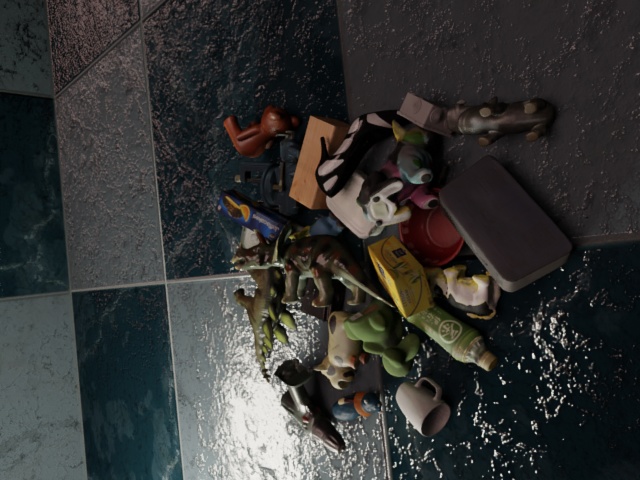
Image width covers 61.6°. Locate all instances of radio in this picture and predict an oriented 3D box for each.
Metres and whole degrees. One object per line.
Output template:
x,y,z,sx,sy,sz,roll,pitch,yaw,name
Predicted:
0.323,-0.028,0.961,0.131,0.073,0.230,-34,62,3,radio

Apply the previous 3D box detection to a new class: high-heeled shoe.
0.100,-0.189,1.179,0.249,0.086,0.145,-16,80,20,high-heeled shoe

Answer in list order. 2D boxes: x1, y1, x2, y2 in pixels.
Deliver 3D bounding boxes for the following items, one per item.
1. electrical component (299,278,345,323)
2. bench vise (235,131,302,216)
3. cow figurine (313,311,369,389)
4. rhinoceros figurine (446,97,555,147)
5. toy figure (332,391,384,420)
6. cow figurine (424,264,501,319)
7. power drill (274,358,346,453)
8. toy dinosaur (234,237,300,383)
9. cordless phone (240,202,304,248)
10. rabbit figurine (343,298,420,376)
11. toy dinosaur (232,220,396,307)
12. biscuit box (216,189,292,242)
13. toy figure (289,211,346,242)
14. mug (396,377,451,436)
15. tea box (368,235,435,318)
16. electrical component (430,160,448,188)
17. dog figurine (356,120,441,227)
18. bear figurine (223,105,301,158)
0.005,0.131,1.357,0.115,0.058,0.134,12,102,43,electrical component
-0.127,-0.180,1.418,0.241,0.129,0.223,8,112,31,bench vise
0.050,0.266,1.299,0.127,0.085,0.194,8,101,40,cow figurine
0.320,-0.223,0.971,0.191,0.112,0.073,3,124,33,rhinoceros figurine
0.092,0.393,1.279,0.154,0.064,0.058,-32,50,43,toy figure
0.275,0.099,1.070,0.168,0.068,0.098,9,105,47,cow figurine
-0.029,0.412,1.363,0.232,0.086,0.207,21,140,50,power drill
-0.149,0.192,1.468,0.199,0.105,0.470,46,140,39,toy dinosaur
-0.121,-0.014,1.469,0.184,0.088,0.146,28,112,27,cordless phone
0.156,0.220,1.167,0.170,0.121,0.159,58,163,-6,rabbit figurine
-0.005,0.050,1.221,0.405,0.131,0.192,0,95,33,toy dinosaur
-0.173,-0.063,1.414,0.203,0.059,0.062,28,108,16,biscuit box
-0.001,-0.001,1.339,0.180,0.089,0.082,-41,51,30,toy figure
0.213,0.339,1.138,0.107,0.081,0.109,33,121,50,mug
0.164,0.071,1.105,0.170,0.068,0.098,-118,5,-66,tea box
0.233,-0.119,1.127,0.063,0.021,0.094,34,116,39,electrical component
0.158,-0.147,1.085,0.192,0.108,0.219,-21,41,14,dog figurine
-0.156,-0.312,1.451,0.196,0.120,0.132,-37,63,40,bear figurine
